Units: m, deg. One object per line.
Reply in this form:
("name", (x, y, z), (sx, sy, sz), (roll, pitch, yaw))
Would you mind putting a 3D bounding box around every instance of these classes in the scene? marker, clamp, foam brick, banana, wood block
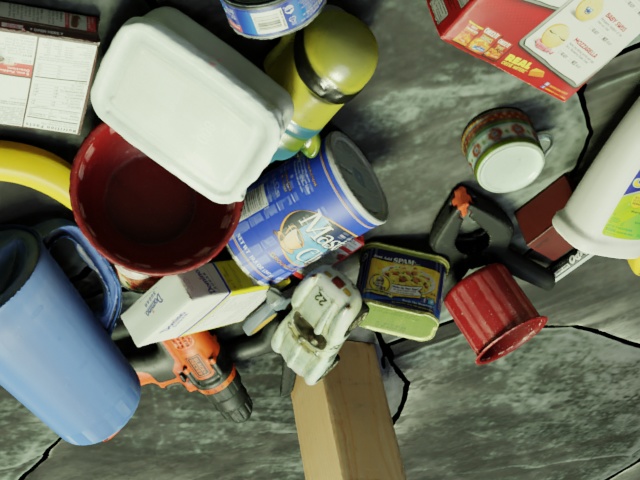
("marker", (0.314, 0.016, 1.268), (0.020, 0.020, 0.121), (25, 128, -37))
("clamp", (-0.053, 0.123, 1.289), (0.120, 0.039, 0.172), (16, 128, -25))
("foam brick", (0.265, -0.025, 1.181), (0.052, 0.051, 0.078), (26, 127, -36))
("banana", (-0.294, -0.059, 0.991), (0.197, 0.069, 0.037), (15, 178, -19))
("wood block", (0.031, 0.233, 1.309), (0.090, 0.206, 0.091), (9, 137, -24))
("clamp", (0.188, 0.013, 1.217), (0.164, 0.036, 0.210), (-10, 141, 3))

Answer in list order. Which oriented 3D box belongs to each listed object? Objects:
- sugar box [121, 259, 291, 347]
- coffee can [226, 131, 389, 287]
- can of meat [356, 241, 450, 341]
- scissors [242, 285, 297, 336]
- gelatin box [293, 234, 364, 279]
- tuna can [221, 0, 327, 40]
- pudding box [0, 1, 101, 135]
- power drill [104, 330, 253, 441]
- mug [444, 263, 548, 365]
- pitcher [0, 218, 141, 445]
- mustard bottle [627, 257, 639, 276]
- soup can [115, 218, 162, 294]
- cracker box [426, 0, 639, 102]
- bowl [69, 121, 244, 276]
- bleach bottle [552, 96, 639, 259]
("sugar box", (-0.118, 0.061, 1.131), (0.093, 0.048, 0.175), (-39, 162, 28))
("coffee can", (-0.017, -0.030, 1.062), (0.140, 0.103, 0.102), (-30, 138, 21))
("can of meat", (0.088, 0.058, 1.186), (0.102, 0.084, 0.057), (12, 142, 1))
("scissors", (-0.061, 0.076, 1.156), (0.096, 0.016, 0.201), (-39, 171, 11))
("gelatin box", (-0.008, 0.001, 1.161), (0.089, 0.030, 0.073), (-35, 135, 26))
("tuna can", (-0.039, -0.203, 0.861), (0.086, 0.086, 0.033), (-17, 139, 5))
("pudding box", (-0.242, -0.145, 0.917), (0.090, 0.039, 0.114), (5, 140, -21))
("power drill", (-0.192, 0.175, 1.275), (0.188, 0.057, 0.184), (-22, 122, 10))
("mug", (0.196, 0.082, 1.198), (0.093, 0.081, 0.117), (-36, 158, 11))
("pitcher", (-0.279, 0.101, 1.112), (0.149, 0.145, 0.242), (-14, 134, 17))
("mustard bottle", (0.395, -0.037, 1.194), (0.096, 0.058, 0.191), (-15, 141, 2))
("soup can", (-0.184, -0.002, 1.081), (0.068, 0.068, 0.102), (-11, 140, -1))
("cracker box", (0.220, -0.234, 0.903), (0.164, 0.072, 0.214), (19, 131, -33))
("bowl", (-0.155, -0.043, 1.002), (0.162, 0.162, 0.055), (2, 170, -17))
("bleach bottle", (0.334, -0.102, 1.064), (0.102, 0.068, 0.251), (7, 120, -30))
